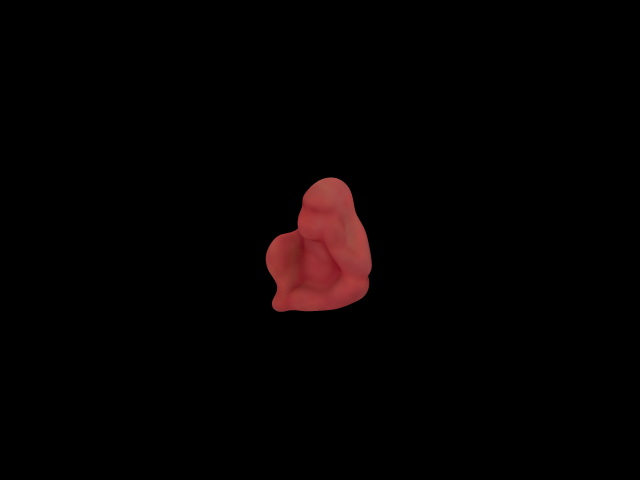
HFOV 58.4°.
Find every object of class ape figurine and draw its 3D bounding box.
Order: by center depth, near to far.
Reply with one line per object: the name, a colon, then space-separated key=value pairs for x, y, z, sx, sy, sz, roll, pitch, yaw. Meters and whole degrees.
ape figurine: x=0.004 y=0.001 z=0.400 sx=0.077 sy=0.092 sz=0.076 roll=22 pitch=32 yaw=40
